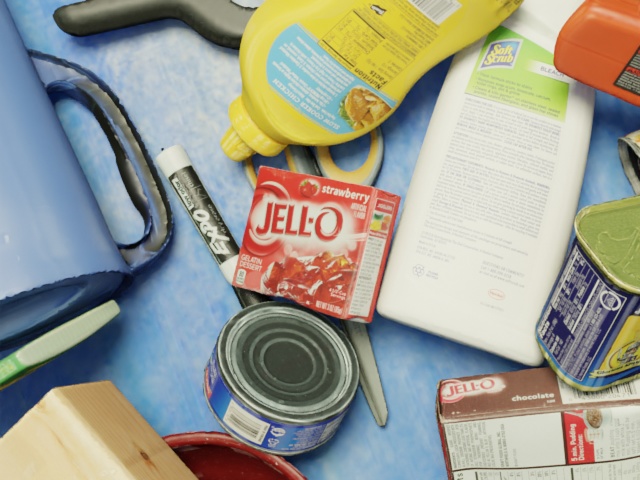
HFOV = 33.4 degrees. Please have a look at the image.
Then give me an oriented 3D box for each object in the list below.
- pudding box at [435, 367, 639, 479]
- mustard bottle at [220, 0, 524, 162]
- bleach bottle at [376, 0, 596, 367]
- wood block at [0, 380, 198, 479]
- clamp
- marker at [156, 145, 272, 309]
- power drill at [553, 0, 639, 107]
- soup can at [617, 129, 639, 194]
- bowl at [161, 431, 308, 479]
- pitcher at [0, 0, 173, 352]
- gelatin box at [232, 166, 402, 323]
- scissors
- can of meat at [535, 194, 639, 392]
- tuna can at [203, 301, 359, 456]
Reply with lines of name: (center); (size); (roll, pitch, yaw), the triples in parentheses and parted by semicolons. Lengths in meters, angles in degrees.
pudding box: (0.124, 0.115, 0.585); (0.113, 0.039, 0.090); (-6, 122, 10)
mustard bottle: (0.013, -0.107, 0.592); (0.096, 0.058, 0.192); (33, 122, -31)
bleach bottle: (0.115, -0.062, 0.609); (0.102, 0.068, 0.251); (19, 86, 6)
wood block: (-0.086, 0.179, 0.550); (0.090, 0.090, 0.206); (-44, 81, 2)
clamp: (-0.078, -0.155, 0.656); (0.171, 0.039, 0.120); (27, 91, 10)
marker: (-0.063, -0.003, 0.653); (0.020, 0.020, 0.121); (-32, 81, 5)
power drill: (0.185, -0.159, 0.568); (0.184, 0.057, 0.187); (22, 63, 4)
soup can: (0.226, -0.049, 0.586); (0.102, 0.068, 0.068); (-27, 82, 5)
bowl: (-0.062, 0.190, 0.620); (0.162, 0.055, 0.162); (-1, 86, 9)
pitcher: (-0.204, -0.060, 0.633); (0.145, 0.149, 0.243); (-27, 79, 21)
gelatin box: (-0.004, 0.001, 0.603); (0.089, 0.030, 0.073); (15, 91, 39)
scissors: (0.024, 0.001, 0.641); (0.096, 0.016, 0.202); (-32, 82, 6)
can of meat: (0.166, 0.025, 0.538); (0.102, 0.084, 0.057); (-12, 50, -22)
tuna can: (-0.022, 0.077, 0.608); (0.086, 0.086, 0.034); (33, 135, 10)
